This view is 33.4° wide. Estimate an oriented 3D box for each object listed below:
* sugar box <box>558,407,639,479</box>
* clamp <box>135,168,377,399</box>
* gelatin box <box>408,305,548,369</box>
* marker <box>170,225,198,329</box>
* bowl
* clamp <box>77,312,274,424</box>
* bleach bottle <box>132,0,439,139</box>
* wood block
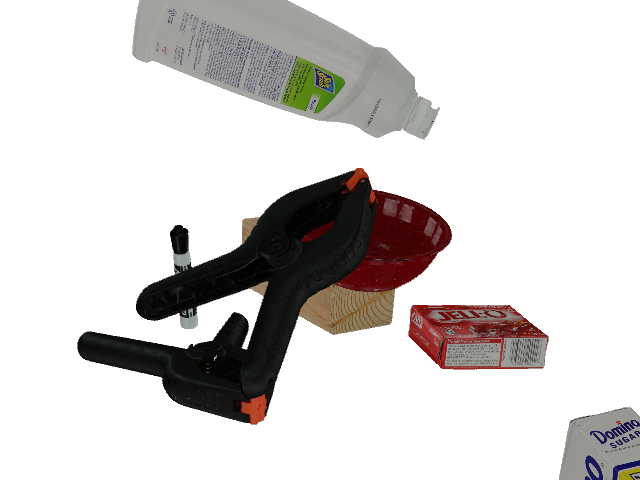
[{"bbox_3d":[0.173,0.167,0.502,0.048,0.093,0.176,-9,28,-21],"label":"sugar box"},{"bbox_3d":[-0.021,0.023,0.670,0.120,0.171,0.039,43,-15,36],"label":"clamp"},{"bbox_3d":[0.122,0.074,0.837,0.089,0.030,0.073,2,15,-15],"label":"gelatin box"},{"bbox_3d":[-0.142,0.038,1.109,0.020,0.121,0.020,-2,31,1],"label":"marker"},{"bbox_3d":[0.042,0.005,1.022,0.162,0.055,0.162,6,24,-3],"label":"bowl"},{"bbox_3d":[-0.092,0.104,0.916,0.164,0.036,0.210,-9,17,-36],"label":"clamp"},{"bbox_3d":[-0.025,-0.143,0.870,0.251,0.068,0.103,25,-33,0],"label":"bleach bottle"},{"bbox_3d":[-0.007,0.035,1.295,0.090,0.090,0.206,-7,19,-34],"label":"wood block"}]
